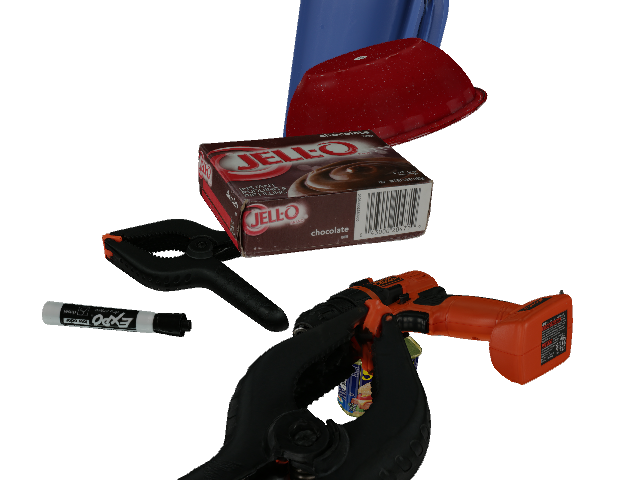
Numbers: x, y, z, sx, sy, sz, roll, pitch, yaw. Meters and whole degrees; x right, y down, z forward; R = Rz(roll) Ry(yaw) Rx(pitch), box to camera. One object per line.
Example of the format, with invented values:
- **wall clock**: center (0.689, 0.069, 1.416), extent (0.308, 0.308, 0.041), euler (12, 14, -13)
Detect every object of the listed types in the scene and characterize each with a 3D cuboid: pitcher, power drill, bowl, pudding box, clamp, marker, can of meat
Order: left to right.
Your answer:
- **marker**: center (-0.161, 0.062, 0.846), extent (0.121, 0.020, 0.020), euler (4, 1, 11)
- **clamp**: center (-0.111, 0.024, 1.033), extent (0.210, 0.036, 0.164), euler (3, 38, 3)
- **pudding box**: center (-0.005, -0.030, 0.610), extent (0.113, 0.039, 0.090), euler (-5, 27, -20)
- **clamp**: center (0.001, 0.091, 0.394), extent (0.120, 0.039, 0.171), euler (26, 50, 19)
- **pitcher**: center (0.038, -0.177, 1.085), extent (0.145, 0.243, 0.149), euler (11, 18, -1)
- **bowl**: center (0.039, -0.112, 0.797), extent (0.162, 0.055, 0.162), euler (-16, 16, 5)
- **can of meat**: center (0.073, 0.172, 1.360), extent (0.102, 0.084, 0.057), euler (-5, 26, -21)
- **power drill**: center (0.094, 0.068, 0.865), extent (0.188, 0.057, 0.184), euler (9, 16, 36)
